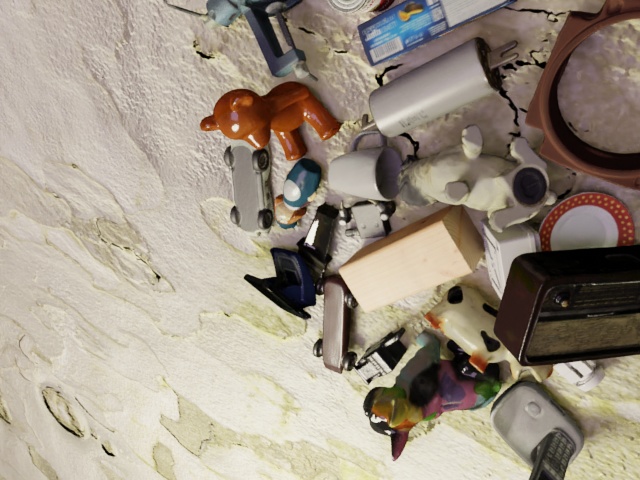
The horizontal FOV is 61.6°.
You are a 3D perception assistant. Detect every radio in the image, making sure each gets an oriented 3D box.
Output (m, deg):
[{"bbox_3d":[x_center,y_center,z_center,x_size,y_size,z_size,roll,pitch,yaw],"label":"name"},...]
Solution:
[{"bbox_3d":[0.351,0.081,0.690,0.230,0.073,0.131,-3,115,-13],"label":"radio"}]

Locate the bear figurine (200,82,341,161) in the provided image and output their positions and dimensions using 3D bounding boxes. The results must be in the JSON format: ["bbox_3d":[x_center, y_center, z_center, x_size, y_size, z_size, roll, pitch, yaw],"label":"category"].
[{"bbox_3d":[-0.075,-0.179,0.828,0.120,0.196,0.132,-28,98,35],"label":"bear figurine"}]

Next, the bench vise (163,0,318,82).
[{"bbox_3d":[-0.088,-0.339,0.799,0.224,0.129,0.240,-26,85,28],"label":"bench vise"}]

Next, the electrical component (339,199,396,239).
[{"bbox_3d":[0.078,-0.038,0.897,0.102,0.045,0.078,0,112,32],"label":"electrical component"}]

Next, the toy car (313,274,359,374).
[{"bbox_3d":[0.033,0.158,1.016,0.089,0.053,0.201,14,115,31],"label":"toy car"}]

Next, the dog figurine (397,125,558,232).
[{"bbox_3d":[0.212,-0.077,0.760,0.172,0.190,0.121,30,85,-9],"label":"dog figurine"}]

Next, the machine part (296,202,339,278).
[{"bbox_3d":[-0.002,-0.003,0.963,0.084,0.039,0.138,42,129,28],"label":"machine part"}]

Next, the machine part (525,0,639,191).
[{"bbox_3d":[0.364,-0.172,0.630,0.202,0.087,0.200,27,125,20],"label":"machine part"}]

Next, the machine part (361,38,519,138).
[{"bbox_3d":[0.156,-0.207,0.745,0.243,0.079,0.079,-19,102,35],"label":"machine part"}]

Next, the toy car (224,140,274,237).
[{"bbox_3d":[-0.128,-0.098,0.989,0.074,0.056,0.201,9,119,21],"label":"toy car"}]

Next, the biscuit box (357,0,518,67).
[{"bbox_3d":[0.151,-0.299,0.713,0.203,0.063,0.059,-14,106,36],"label":"biscuit box"}]

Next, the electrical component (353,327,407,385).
[{"bbox_3d":[0.122,0.205,0.973,0.048,0.075,0.119,49,125,3],"label":"electrical component"}]

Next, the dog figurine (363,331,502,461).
[{"bbox_3d":[0.180,0.259,0.872,0.192,0.219,0.108,10,121,28],"label":"dog figurine"}]

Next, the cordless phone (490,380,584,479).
[{"bbox_3d":[0.323,0.326,0.837,0.146,0.184,0.088,46,133,4],"label":"cordless phone"}]

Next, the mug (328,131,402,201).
[{"bbox_3d":[0.066,-0.116,0.849,0.107,0.081,0.109,2,96,39],"label":"mug"}]

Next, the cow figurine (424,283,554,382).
[{"bbox_3d":[0.273,0.143,0.833,0.195,0.085,0.127,42,93,24],"label":"cow figurine"}]

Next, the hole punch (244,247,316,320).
[{"bbox_3d":[-0.063,0.079,1.008,0.115,0.092,0.142,48,158,-29],"label":"hole punch"}]

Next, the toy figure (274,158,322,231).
[{"bbox_3d":[-0.046,-0.074,0.951,0.154,0.058,0.064,-61,40,38],"label":"toy figure"}]
